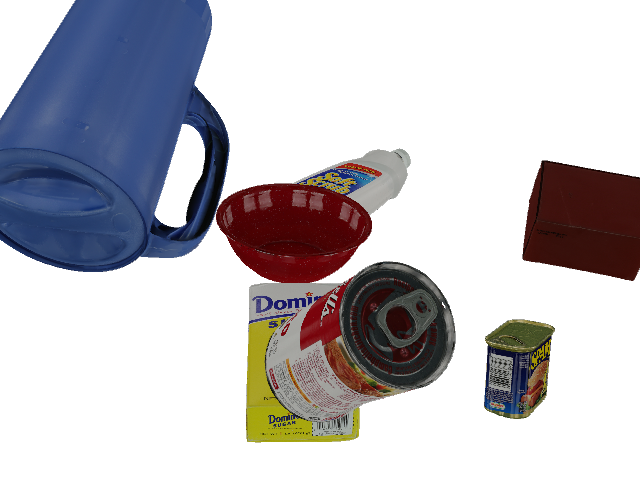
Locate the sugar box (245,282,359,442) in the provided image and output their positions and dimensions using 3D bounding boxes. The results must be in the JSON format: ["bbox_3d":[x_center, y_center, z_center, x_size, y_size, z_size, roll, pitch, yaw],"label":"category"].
[{"bbox_3d":[-0.018,0.101,0.932,0.093,0.048,0.176,0,34,-4],"label":"sugar box"}]

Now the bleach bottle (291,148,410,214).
[{"bbox_3d":[0.020,-0.057,1.350,0.103,0.068,0.250,25,43,34],"label":"bleach bottle"}]

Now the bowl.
[{"bbox_3d":[-0.029,-0.001,1.111,0.162,0.055,0.162,4,29,-2],"label":"bowl"}]

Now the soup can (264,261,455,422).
[{"bbox_3d":[0.019,0.059,0.588,0.068,0.068,0.102,0,-19,-27],"label":"soup can"}]

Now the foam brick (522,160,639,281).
[{"bbox_3d":[0.181,-0.014,0.721,0.078,0.051,0.053,11,-32,6],"label":"foam brick"}]

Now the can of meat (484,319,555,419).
[{"bbox_3d":[0.221,0.143,1.193,0.058,0.084,0.101,9,15,28],"label":"can of meat"}]

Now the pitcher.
[{"bbox_3d":[-0.153,-0.101,0.818,0.145,0.242,0.149,-6,-42,24],"label":"pitcher"}]
